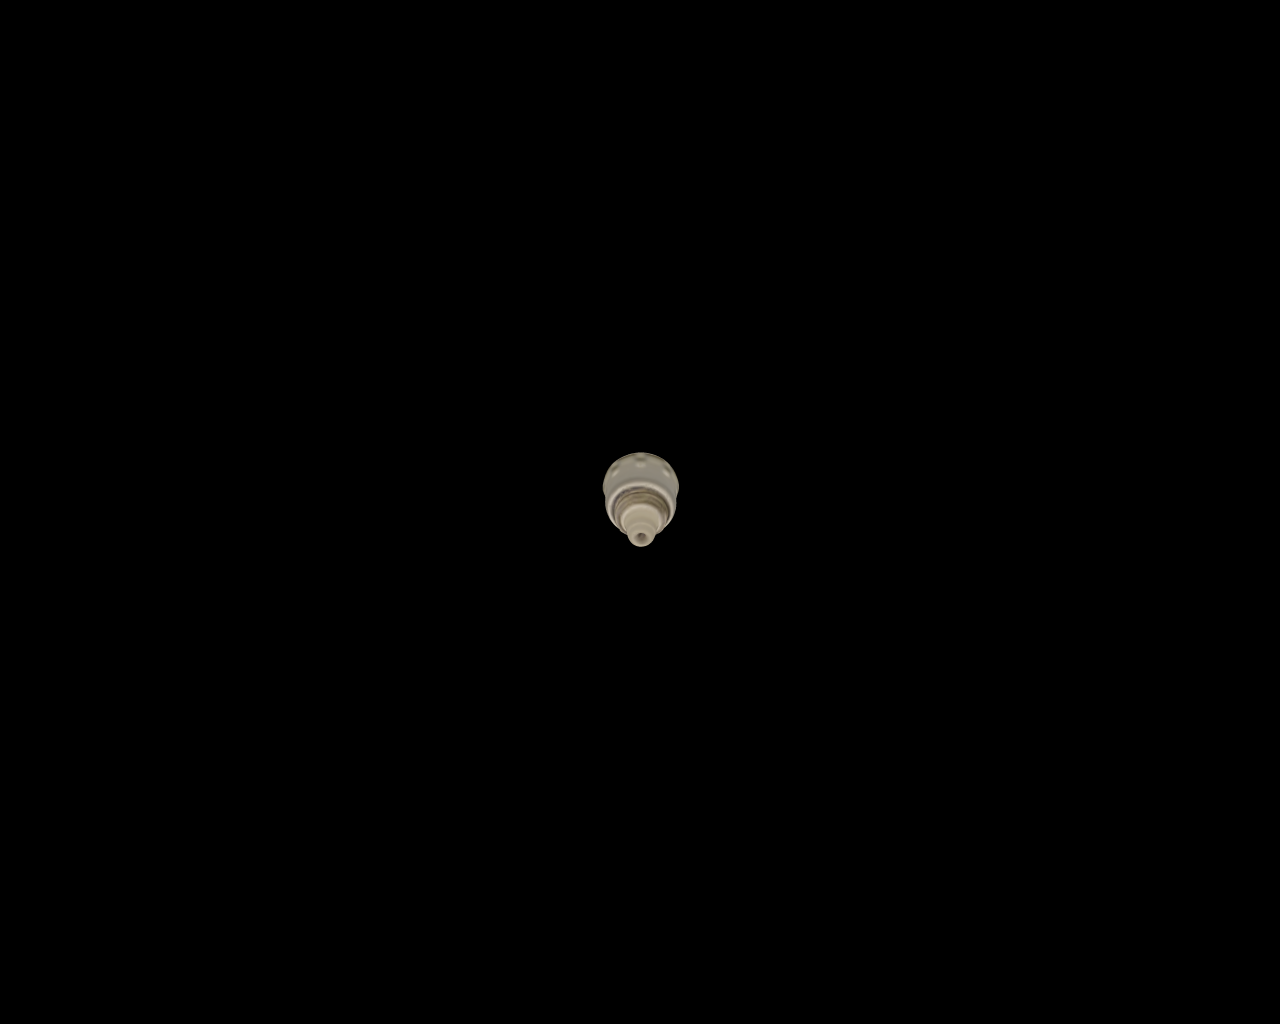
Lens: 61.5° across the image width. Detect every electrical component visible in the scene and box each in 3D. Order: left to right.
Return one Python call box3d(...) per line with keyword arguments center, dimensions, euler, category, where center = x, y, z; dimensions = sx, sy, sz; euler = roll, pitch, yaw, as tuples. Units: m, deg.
box3d(center=(0.001, -0.003, 0.650), dimensions=(0.048, 0.048, 0.062), euler=(0, 37, 0), category="electrical component")
